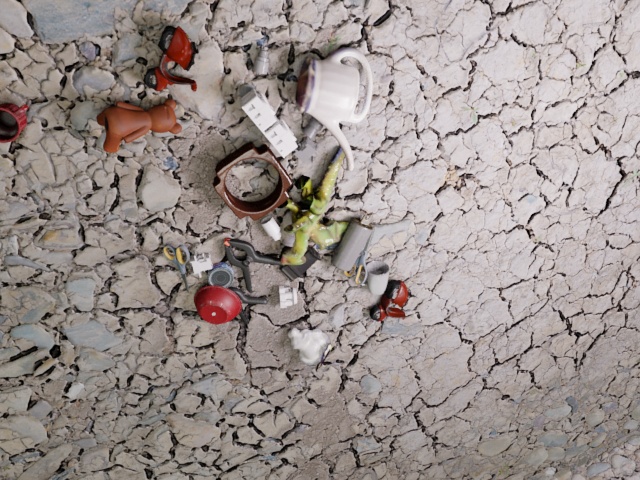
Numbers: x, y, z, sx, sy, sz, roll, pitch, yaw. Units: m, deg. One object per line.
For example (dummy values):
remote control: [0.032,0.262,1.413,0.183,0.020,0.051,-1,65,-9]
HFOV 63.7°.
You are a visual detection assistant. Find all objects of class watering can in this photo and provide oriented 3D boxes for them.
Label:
watering can: [0.036,-0.381,1.471,0.224,0.104,0.346,7,95,-17]

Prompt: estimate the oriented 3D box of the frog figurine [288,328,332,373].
frog figurine: [-0.043,0.374,1.846,0.160,0.124,0.135,30,120,14]

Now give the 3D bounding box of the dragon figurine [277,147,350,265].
dragon figurine: [0.005,-0.083,1.642,0.411,0.124,0.239,-48,134,-2]
